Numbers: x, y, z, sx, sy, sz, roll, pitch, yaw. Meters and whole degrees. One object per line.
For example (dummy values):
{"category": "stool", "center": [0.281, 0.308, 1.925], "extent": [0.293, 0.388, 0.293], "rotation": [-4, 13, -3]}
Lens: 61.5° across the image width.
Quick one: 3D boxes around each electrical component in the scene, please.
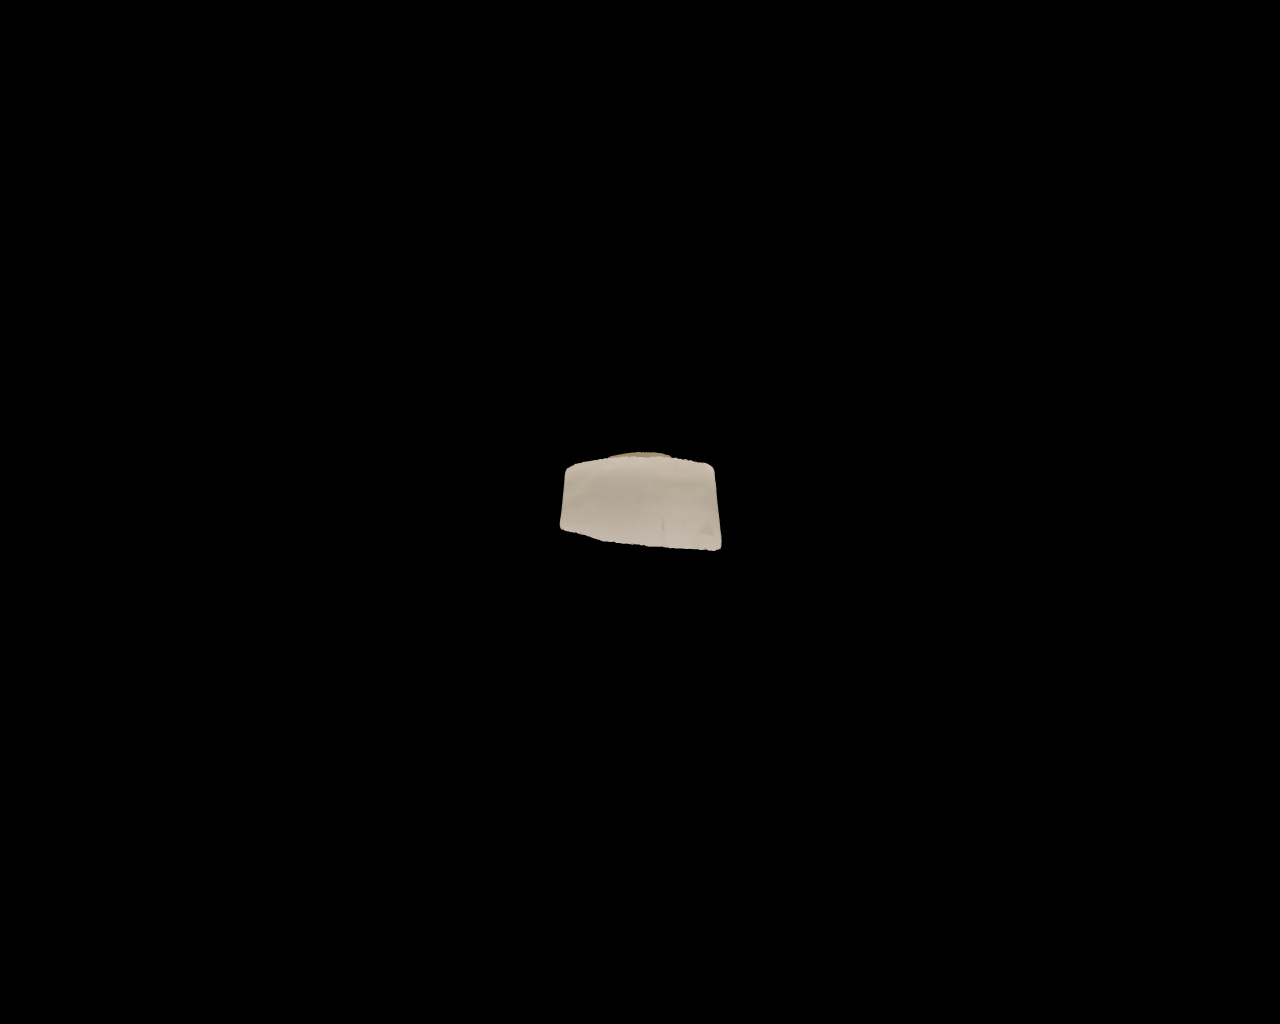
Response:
{"category": "electrical component", "center": [0.001, -0.003, 0.650], "extent": [0.099, 0.064, 0.099], "rotation": [0, -7, 0]}
